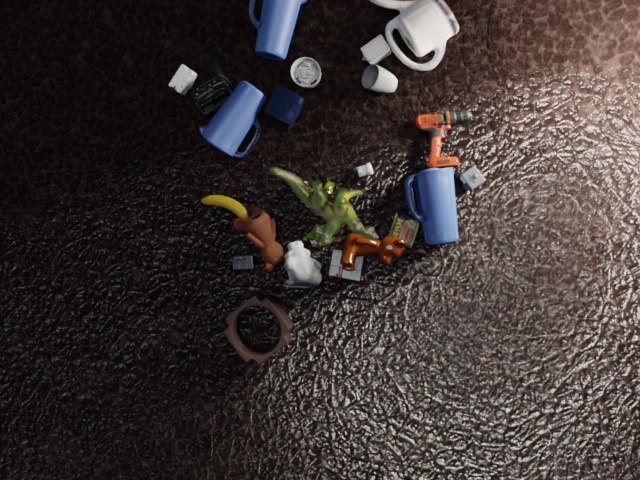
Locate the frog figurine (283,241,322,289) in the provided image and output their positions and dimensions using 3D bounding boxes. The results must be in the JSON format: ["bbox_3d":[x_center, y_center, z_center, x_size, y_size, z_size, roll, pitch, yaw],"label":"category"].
[{"bbox_3d":[-0.056,0.082,1.729,0.137,0.122,0.160,7,82,-24],"label":"frog figurine"}]

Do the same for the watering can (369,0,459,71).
[{"bbox_3d":[0.306,-0.725,1.684,0.224,0.104,0.349,-32,86,6],"label":"watering can"}]

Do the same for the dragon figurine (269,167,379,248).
[{"bbox_3d":[0.005,-0.087,1.722,0.410,0.123,0.240,15,101,3],"label":"dragon figurine"}]
